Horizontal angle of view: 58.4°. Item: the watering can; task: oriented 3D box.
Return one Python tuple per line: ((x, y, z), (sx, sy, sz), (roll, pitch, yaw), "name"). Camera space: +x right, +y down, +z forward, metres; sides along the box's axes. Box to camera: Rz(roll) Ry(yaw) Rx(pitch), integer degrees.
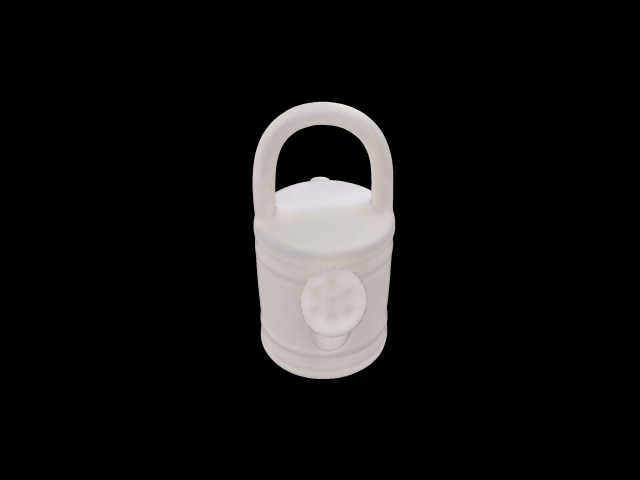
((0.006, 0.001, 0.400), (0.101, 0.194, 0.172), (-15, 38, -20), "watering can")
